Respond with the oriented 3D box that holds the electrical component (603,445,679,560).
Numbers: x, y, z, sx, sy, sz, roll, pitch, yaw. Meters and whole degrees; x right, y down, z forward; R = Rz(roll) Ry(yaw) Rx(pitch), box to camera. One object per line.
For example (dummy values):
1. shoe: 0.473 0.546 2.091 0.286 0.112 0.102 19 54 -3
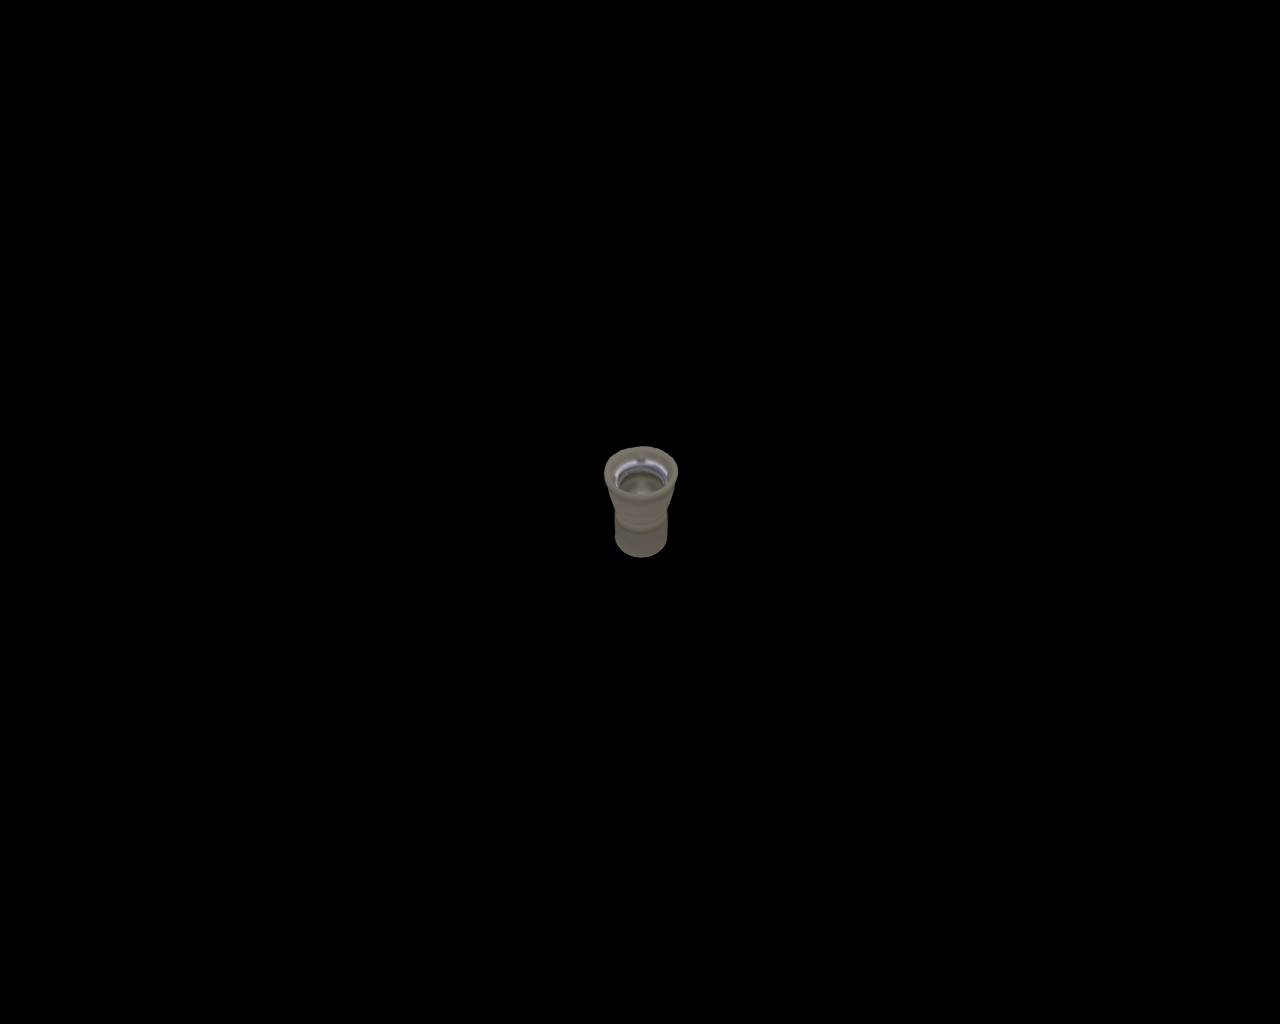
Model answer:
1. electrical component: 0.001 -0.003 0.650 0.044 0.044 0.065 0 -44 0
